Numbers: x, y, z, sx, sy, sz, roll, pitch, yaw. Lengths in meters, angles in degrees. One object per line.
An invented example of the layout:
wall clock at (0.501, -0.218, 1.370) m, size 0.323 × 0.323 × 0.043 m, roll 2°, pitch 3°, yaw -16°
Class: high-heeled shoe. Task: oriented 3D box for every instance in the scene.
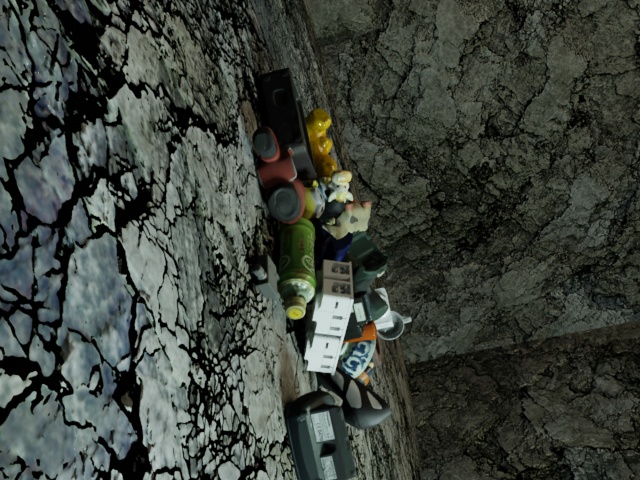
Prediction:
high-heeled shoe at (0.063, 0.265, 1.049) m, size 0.249 × 0.145 × 0.086 m, roll -84°, pitch 159°, yaw -59°

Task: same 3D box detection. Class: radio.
radio at (-0.069, -0.249, 1.165) m, size 0.131 × 0.073 × 0.229 m, roll 66°, pitch 11°, yaw -65°

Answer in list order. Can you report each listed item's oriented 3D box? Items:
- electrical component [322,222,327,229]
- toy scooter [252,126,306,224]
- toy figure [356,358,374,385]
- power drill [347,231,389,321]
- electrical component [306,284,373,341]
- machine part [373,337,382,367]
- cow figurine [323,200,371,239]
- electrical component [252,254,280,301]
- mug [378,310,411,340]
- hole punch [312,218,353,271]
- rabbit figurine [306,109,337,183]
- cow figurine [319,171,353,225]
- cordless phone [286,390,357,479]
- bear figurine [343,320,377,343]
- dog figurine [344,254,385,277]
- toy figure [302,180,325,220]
electrical component at (-0.003, -0.004, 1.265) m, size 0.075 × 0.048 × 0.119 m, roll 55°, pitch 11°, yaw -4°
toy scooter at (-0.074, -0.122, 1.010) m, size 0.135 × 0.075 × 0.183 m, roll -71°, pitch 143°, yaw -80°
toy figure at (0.100, 0.349, 1.384) m, size 0.064 × 0.058 × 0.154 m, roll -61°, pitch 175°, yaw 27°
power drill at (0.078, 0.072, 1.270) m, size 0.232 × 0.086 × 0.207 m, roll 49°, pitch -33°, yaw 24°
electrical component at (0.038, 0.148, 1.102) m, size 0.058 × 0.134 × 0.114 m, roll -56°, pitch 134°, yaw -76°
machine part at (0.112, 0.250, 1.536) m, size 0.201 × 0.087 × 0.200 m, roll -87°, pitch 162°, yaw -63°
cow figurine at (0.062, -0.038, 1.406) m, size 0.195 × 0.086 × 0.127 m, roll -17°, pitch 108°, yaw -56°
electrical component at (-0.085, 0.055, 0.852) m, size 0.093 × 0.021 × 0.063 m, roll 63°, pitch 17°, yaw -51°
mug at (0.199, 0.230, 1.520) m, size 0.107 × 0.110 × 0.080 m, roll 141°, pitch -71°, yaw -86°
hole punch at (0.010, 0.035, 1.074) m, size 0.092 × 0.142 × 0.116 m, roll 24°, pitch 28°, yaw -18°
rabbit figurine at (-0.019, -0.203, 1.309) m, size 0.173 × 0.122 × 0.162 m, roll 60°, pitch -21°, yaw 23°
cow figurine at (0.032, -0.096, 1.243) m, size 0.167 × 0.068 × 0.098 m, roll 127°, pitch -38°, yaw -71°
cordless phone at (0.000, 0.315, 0.884) m, size 0.184 × 0.089 × 0.146 m, roll 96°, pitch -20°, yaw -85°
bear figurine at (0.046, 0.129, 1.211) m, size 0.120 × 0.132 × 0.195 m, roll 136°, pitch -53°, yaw -83°
dog figurine at (0.071, 0.047, 1.450) m, size 0.191 × 0.121 × 0.172 m, roll 47°, pitch -6°, yaw 11°
toy figure at (-0.034, -0.084, 1.169) m, size 0.082 × 0.089 × 0.180 m, roll 62°, pitch 4°, yaw -13°
